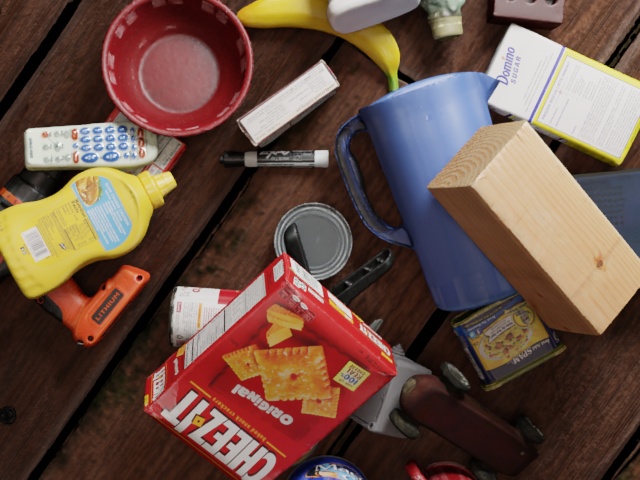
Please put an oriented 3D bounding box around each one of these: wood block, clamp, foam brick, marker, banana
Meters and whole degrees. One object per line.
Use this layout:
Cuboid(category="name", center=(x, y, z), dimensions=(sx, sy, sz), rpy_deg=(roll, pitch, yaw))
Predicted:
Cuboid(category="wood block", center=(0.216, -0.010, 1.053), dimensions=(0.090, 0.090, 0.206), rpy_deg=(-47, 107, -14))
Cuboid(category="clamp", center=(0.010, 0.065, 1.154), dimensions=(0.120, 0.039, 0.171), rpy_deg=(10, 119, 0))
Cuboid(category="foam brick", center=(0.225, -0.261, 1.162), dimensions=(0.078, 0.051, 0.053), rpy_deg=(5, 92, -1))
Cuboid(category="marker", center=(-0.051, -0.090, 1.182), dimensions=(0.121, 0.020, 0.020), rpy_deg=(0, 93, -1))
Cuboid(category="banana", center=(0.010, -0.230, 1.168), dimensions=(0.198, 0.037, 0.069), rpy_deg=(24, 90, -2))

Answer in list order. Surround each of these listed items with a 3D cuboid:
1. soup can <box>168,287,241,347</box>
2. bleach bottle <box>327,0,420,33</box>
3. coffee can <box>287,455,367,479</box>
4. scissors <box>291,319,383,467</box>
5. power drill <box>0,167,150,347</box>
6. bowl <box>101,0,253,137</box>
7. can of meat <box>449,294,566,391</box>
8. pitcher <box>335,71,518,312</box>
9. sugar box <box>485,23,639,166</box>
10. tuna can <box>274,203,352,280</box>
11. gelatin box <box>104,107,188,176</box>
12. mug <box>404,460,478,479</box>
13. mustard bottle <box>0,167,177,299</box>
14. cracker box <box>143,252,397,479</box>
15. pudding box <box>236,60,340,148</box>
Cuboid(category="soup can", center=(-0.110, 0.087, 1.165), dimensions=(0.102, 0.068, 0.068), rpy_deg=(4, 92, 0))
Cuboid(category="bleach bottle", center=(0.027, -0.354, 1.134), dimensions=(0.102, 0.068, 0.251), rpy_deg=(-18, 78, 9))
Cuboid(category="coffee can", center=(0.009, 0.297, 1.140), dimensions=(0.103, 0.140, 0.103), rpy_deg=(0, 92, -1))
Cuboid(category="scissors", center=(-0.014, 0.157, 1.175), dimensions=(0.096, 0.016, 0.202), rpy_deg=(23, 104, -2))
Cuboid(category="power drill", center=(-0.281, 0.012, 1.166), dimensions=(0.187, 0.057, 0.184), rpy_deg=(37, 89, 0))
Cuboid(category="bowl", center=(-0.153, -0.186, 1.152), dimensions=(0.162, 0.055, 0.162), rpy_deg=(0, 85, -5))
Cuboid(category="can of meat", center=(0.205, 0.105, 1.177), dimensions=(0.102, 0.057, 0.084), rpy_deg=(-29, 91, 0))
Cuboid(category="pitcher", center=(0.129, -0.049, 1.139), dimensions=(0.144, 0.149, 0.243), rpy_deg=(-22, 97, -35))
Cuboid(category="sugar box", center=(0.267, -0.158, 1.172), dimensions=(0.176, 0.048, 0.093), rpy_deg=(26, 92, 2))
Cuboid(category="tuna can", center=(-0.008, 0.001, 1.180), dimensions=(0.086, 0.034, 0.086), rpy_deg=(0, 92, -1))
Cuboid(category="gelatin box", center=(-0.202, -0.100, 1.174), dimensions=(0.089, 0.030, 0.073), rpy_deg=(36, 90, -2))
Cuboid(category="mug", center=(0.135, 0.289, 1.171), dimensions=(0.093, 0.081, 0.117), rpy_deg=(-38, 93, 1))
Cuboid(category="mustard bottle", center=(-0.239, -0.021, 1.114), dimensions=(0.191, 0.058, 0.096), rpy_deg=(-28, 89, -9))
Cuboid(category="cracker box", center=(-0.053, 0.144, 1.112), dimensions=(0.214, 0.072, 0.164), rpy_deg=(-43, 110, 14))
Cuboid(category="pudding box", center=(-0.034, -0.145, 1.145), dimensions=(0.113, 0.090, 0.039), rpy_deg=(-37, 93, 1))
